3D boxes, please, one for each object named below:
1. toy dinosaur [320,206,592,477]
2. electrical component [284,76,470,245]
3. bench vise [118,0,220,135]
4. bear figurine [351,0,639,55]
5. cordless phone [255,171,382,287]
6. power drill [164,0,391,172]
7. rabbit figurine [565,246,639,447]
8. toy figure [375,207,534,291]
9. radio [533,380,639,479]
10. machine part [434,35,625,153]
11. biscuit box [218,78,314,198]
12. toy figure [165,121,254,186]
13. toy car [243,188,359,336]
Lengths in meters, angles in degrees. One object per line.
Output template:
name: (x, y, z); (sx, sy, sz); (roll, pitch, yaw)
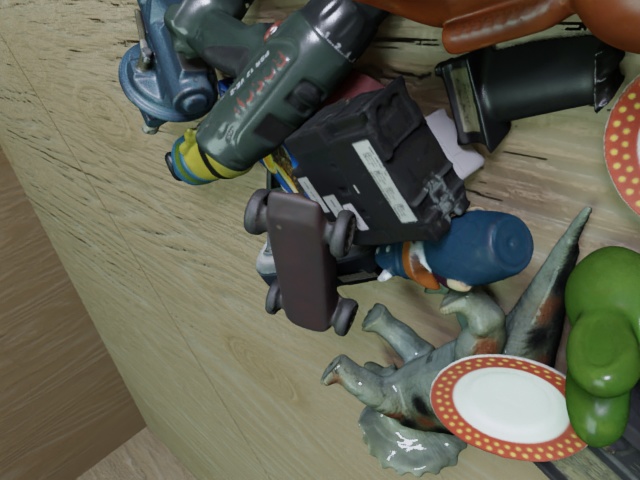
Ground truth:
toy dinosaur: (0.144, 0.133, 0.541); (0.192, 0.131, 0.405); (42, 139, -8)
electrical component: (0.037, -0.055, 0.428); (0.134, 0.058, 0.114); (0, 127, 57)
bench vise: (-0.203, -0.225, 0.673); (0.223, 0.129, 0.240); (59, 147, 9)
bear figurine: (0.124, -0.154, 0.287); (0.196, 0.132, 0.120); (35, 109, 42)
cordless phone: (0.003, -0.040, 0.598); (0.147, 0.088, 0.184); (-13, 69, 25)
power drill: (-0.046, -0.190, 0.487); (0.232, 0.086, 0.207); (-51, 59, 15)
rabbit figurine: (0.230, 0.073, 0.352); (0.170, 0.159, 0.121); (41, 159, 50)
toy figure: (0.101, 0.012, 0.443); (0.057, 0.064, 0.154); (50, 156, -13)
radio: (0.292, 0.208, 0.439); (0.230, 0.073, 0.131); (42, 146, 21)
machine part: (0.145, -0.109, 0.385); (0.139, 0.039, 0.084); (0, 110, 56)
biscuit box: (-0.039, -0.111, 0.573); (0.203, 0.063, 0.059); (46, 147, 37)
toy figure: (-0.149, -0.117, 0.738); (0.089, 0.082, 0.180); (52, 146, -15)
toy car: (-0.011, 0.022, 0.483); (0.089, 0.053, 0.201); (17, 145, 17)
